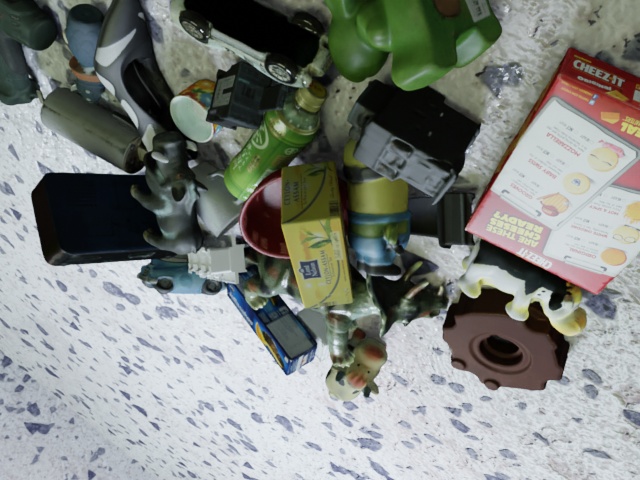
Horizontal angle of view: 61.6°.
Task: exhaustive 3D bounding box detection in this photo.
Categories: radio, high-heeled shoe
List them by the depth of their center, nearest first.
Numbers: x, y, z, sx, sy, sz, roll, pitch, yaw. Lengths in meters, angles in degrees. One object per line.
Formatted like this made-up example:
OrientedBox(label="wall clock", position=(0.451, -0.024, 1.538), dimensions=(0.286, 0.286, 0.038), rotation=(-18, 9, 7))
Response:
OrientedBox(label="high-heeled shoe", position=(-0.227, -0.215, 0.752), dimensions=(0.145, 0.086, 0.248), rotation=(25, 140, -1))
OrientedBox(label="radio", position=(-0.319, -0.034, 0.852), dimensions=(0.073, 0.229, 0.131), rotation=(-26, 74, 46))

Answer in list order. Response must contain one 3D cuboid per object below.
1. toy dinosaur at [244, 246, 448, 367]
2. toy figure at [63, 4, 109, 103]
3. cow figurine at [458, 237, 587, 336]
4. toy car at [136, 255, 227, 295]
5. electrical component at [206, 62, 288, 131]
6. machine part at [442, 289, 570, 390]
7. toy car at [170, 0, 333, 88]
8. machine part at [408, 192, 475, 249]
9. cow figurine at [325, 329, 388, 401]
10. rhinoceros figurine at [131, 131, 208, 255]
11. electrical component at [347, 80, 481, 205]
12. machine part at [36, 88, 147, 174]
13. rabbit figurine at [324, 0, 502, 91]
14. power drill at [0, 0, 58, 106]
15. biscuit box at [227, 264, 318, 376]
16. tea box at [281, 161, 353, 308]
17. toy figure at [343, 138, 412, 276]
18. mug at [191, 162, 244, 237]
OrientedBox(label="toy dinosaur", position=(-0.012, 0.056, 0.839), dimensions=(0.405, 0.131, 0.192), rotation=(24, 126, 20))
OrientedBox(label="toy figure", position=(-0.335, -0.266, 0.787), dimensions=(0.064, 0.058, 0.154), rotation=(38, 145, 6))
OrientedBox(label="cow figurine", position=(0.266, 0.049, 0.672), dimensions=(0.167, 0.068, 0.098), rotation=(26, 133, 10))
OrientedBox(label="toy car", position=(-0.248, 0.046, 0.989), dimensions=(0.161, 0.102, 0.109), rotation=(7, -179, -34))
OrientedBox(label="electrical component", position=(-0.091, -0.174, 0.660), dimensions=(0.047, 0.074, 0.119), rotation=(13, -176, -34))
OrientedBox(label="machine part", position=(0.264, 0.146, 0.774), dimensions=(0.180, 0.056, 0.179), rotation=(18, 136, 19))
OrientedBox(label="toy car", position=(-0.077, -0.239, 0.615), dimensions=(0.202, 0.073, 0.056), rotation=(28, 170, 8))
OrientedBox(label="machine part", position=(0.133, -0.028, 0.696), dimensions=(0.139, 0.039, 0.084), rotation=(6, 113, 35))
OrientedBox(label="cow figurine", position=(0.061, 0.226, 0.938), dimensions=(0.085, 0.127, 0.194), rotation=(30, 142, 2))
OrientedBox(label="rhinoceros figurine", position=(-0.218, -0.065, 0.791), dimensions=(0.112, 0.073, 0.190), rotation=(21, 124, 37))
OrientedBox(label="electrical component", position=(0.098, -0.116, 0.586), dimensions=(0.134, 0.115, 0.058), rotation=(31, 138, 2))
OrientedBox(label="machine part", position=(-0.362, -0.178, 0.876), dimensions=(0.243, 0.079, 0.079), rotation=(28, 140, 8))
OrientedBox(label="rabbit figurine", position=(0.057, -0.213, 0.525), dimensions=(0.170, 0.121, 0.159), rotation=(-5, 124, 57))
OrientedBox(label="power drill", position=(-0.518, -0.330, 0.843), dimensions=(0.232, 0.086, 0.207), rotation=(29, 132, 3))
OrientedBox(label="biscuit box", position=(-0.089, 0.137, 0.947), dimensions=(0.203, 0.059, 0.062), rotation=(48, 148, 27))
OrientedBox(label="tea box", position=(-0.001, -0.002, 0.664), dimensions=(0.068, 0.098, 0.169), rotation=(-8, 137, 5))
OrientedBox(label="toy figure", position=(0.071, -0.045, 0.658), dimensions=(0.082, 0.089, 0.180), rotation=(9, 103, 28))
OrientedBox(label="mug", position=(-0.163, -0.073, 0.838), dimensions=(0.107, 0.081, 0.109), rotation=(46, 147, 0))
